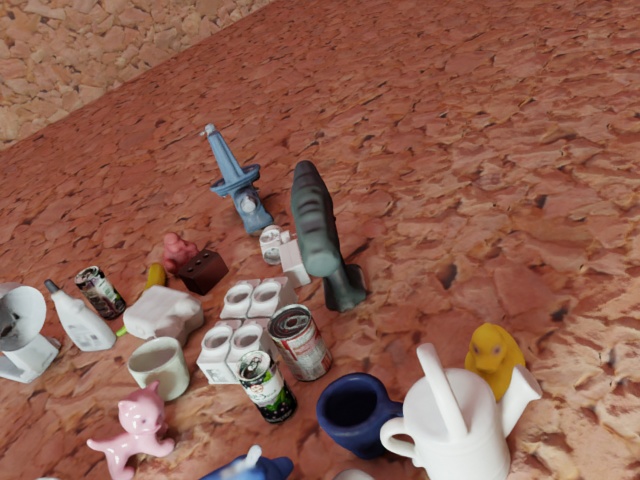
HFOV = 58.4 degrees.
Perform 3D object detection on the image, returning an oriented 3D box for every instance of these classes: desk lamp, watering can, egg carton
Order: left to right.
[{"bbox_3d":[-0.585,0.165,1.060,0.202,0.214,0.118,0,41,30],"label":"desk lamp"},{"bbox_3d":[-0.287,0.141,1.048,0.149,0.069,0.107,8,45,37],"label":"egg carton"},{"bbox_3d":[0.150,0.186,0.627,0.173,0.194,0.100,-31,35,-11],"label":"watering can"}]

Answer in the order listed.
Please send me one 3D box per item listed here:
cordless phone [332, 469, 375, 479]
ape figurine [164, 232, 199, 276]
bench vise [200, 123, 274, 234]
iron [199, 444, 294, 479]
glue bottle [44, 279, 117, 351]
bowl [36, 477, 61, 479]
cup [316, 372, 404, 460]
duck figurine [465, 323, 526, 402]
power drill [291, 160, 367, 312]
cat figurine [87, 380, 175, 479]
[{"bbox_3d":[0.008,0.289,0.579,0.093,0.185,0.148,12,48,40],"label":"cordless phone"},{"bbox_3d":[-0.295,0.024,1.188,0.078,0.092,0.076,-30,35,-9],"label":"ape figurine"},{"bbox_3d":[-0.170,-0.139,1.220,0.122,0.220,0.206,-37,37,-19],"label":"bench vise"},{"bbox_3d":[-0.142,0.332,0.647,0.258,0.142,0.118,-30,35,-9],"label":"iron"},{"bbox_3d":[-0.451,0.137,1.056,0.078,0.173,0.037,-9,37,20],"label":"glue bottle"},{"bbox_3d":[-0.374,0.404,0.744,0.167,0.075,0.167,-15,35,12],"label":"bowl"},{"bbox_3d":[0.064,0.227,0.709,0.117,0.095,0.092,-4,39,26],"label":"cup"},{"bbox_3d":[0.220,0.143,0.738,0.077,0.086,0.104,-4,39,26],"label":"duck figurine"},{"bbox_3d":[0.009,0.003,0.938,0.075,0.209,0.229,-19,35,7],"label":"power drill"},{"bbox_3d":[-0.270,0.268,0.826,0.128,0.118,0.067,-33,36,-14],"label":"cat figurine"}]
